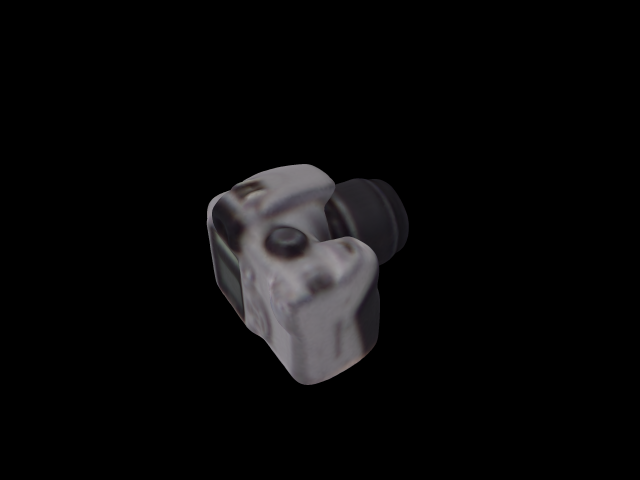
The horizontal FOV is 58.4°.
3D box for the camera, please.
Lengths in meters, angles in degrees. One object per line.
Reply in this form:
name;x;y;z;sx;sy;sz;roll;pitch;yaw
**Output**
camera;0.004;0.001;0.400;0.137;0.101;0.142;-21;40;-26
